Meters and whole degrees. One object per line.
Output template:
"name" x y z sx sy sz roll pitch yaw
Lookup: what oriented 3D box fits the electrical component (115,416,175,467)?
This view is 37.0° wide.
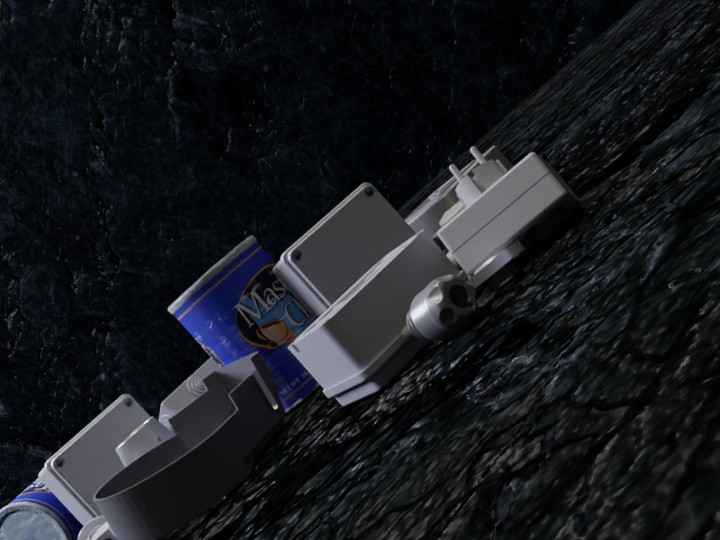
"electrical component" -0.175 0.174 0.931 0.043 0.077 0.079 -40 3 8

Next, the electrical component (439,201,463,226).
"electrical component" 0.102 -0.046 0.923 0.062 0.043 0.043 -40 3 7

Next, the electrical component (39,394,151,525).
"electrical component" -0.234 0.197 1.044 0.109 0.108 0.056 -44 1 -35

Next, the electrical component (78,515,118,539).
"electrical component" -0.207 0.228 0.875 0.066 0.048 0.055 -41 11 -2

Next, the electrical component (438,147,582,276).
"electrical component" 0.089 -0.048 0.718 0.083 0.075 0.047 -41 -20 15

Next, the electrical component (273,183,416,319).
"electrical component" 0.000 0.000 0.936 0.109 0.108 0.056 -43 1 -22

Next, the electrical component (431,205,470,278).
"electrical component" 0.092 -0.031 0.846 0.081 0.043 0.043 -44 4 -38

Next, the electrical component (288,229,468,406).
"electrical component" 0.016 0.034 0.742 0.113 0.057 0.078 -43 4 -30

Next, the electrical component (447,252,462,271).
"electrical component" 0.083 -0.018 0.771 0.062 0.043 0.043 -42 3 16

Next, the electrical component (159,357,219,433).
"electrical component" -0.150 0.141 1.021 0.100 0.048 0.099 -44 -23 -47

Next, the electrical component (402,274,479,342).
"electrical component" 0.046 0.029 0.669 0.035 0.035 0.061 -44 1 -38

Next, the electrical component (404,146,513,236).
"electrical component" 0.091 -0.052 1.022 0.109 0.056 0.109 -38 5 46
